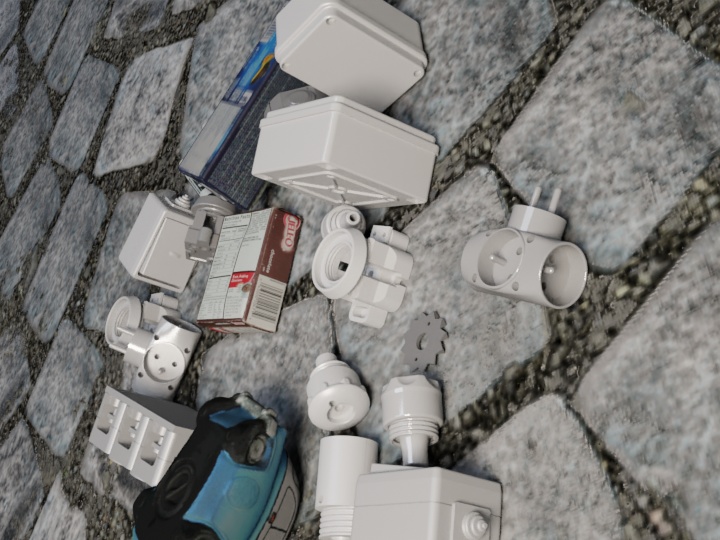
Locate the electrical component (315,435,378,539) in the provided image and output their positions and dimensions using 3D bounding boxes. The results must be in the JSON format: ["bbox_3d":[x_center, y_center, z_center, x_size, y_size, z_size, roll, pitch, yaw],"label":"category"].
[{"bbox_3d":[-0.011,0.166,0.785,0.043,0.043,0.081,-21,57,46],"label":"electrical component"}]

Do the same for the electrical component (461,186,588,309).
[{"bbox_3d":[0.113,-0.018,0.715,0.077,0.044,0.079,13,82,54],"label":"electrical component"}]

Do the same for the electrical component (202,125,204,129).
[{"bbox_3d":[-0.116,-0.126,1.070,0.083,0.047,0.075,-32,49,40],"label":"electrical component"}]

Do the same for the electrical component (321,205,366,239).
[{"bbox_3d":[-0.011,-0.037,0.882,0.061,0.035,0.035,145,140,-76],"label":"electrical component"}]

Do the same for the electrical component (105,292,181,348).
[{"bbox_3d":[-0.226,0.059,1.112,0.058,0.057,0.078,-9,65,51],"label":"electrical component"}]

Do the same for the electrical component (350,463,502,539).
[{"bbox_3d":[0.047,0.157,0.697,0.096,0.062,0.061,-18,59,48],"label":"electrical component"}]

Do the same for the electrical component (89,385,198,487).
[{"bbox_3d":[-0.169,0.158,0.957,0.150,0.089,0.061,13,84,55],"label":"electrical component"}]

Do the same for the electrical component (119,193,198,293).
[{"bbox_3d":[-0.198,-0.032,1.117,0.096,0.062,0.061,-62,36,9],"label":"electrical component"}]

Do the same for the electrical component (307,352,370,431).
[{"bbox_3d":[-0.021,0.091,0.838,0.048,0.048,0.062,-51,32,23],"label":"electrical component"}]

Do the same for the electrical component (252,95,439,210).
[{"bbox_3d":[-0.013,-0.090,0.863,0.109,0.109,0.056,-2,74,53],"label":"electrical component"}]

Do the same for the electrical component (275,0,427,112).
[{"bbox_3d":[-0.008,-0.187,0.902,0.078,0.113,0.057,-37,43,36],"label":"electrical component"}]

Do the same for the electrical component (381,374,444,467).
[{"bbox_3d":[0.037,0.108,0.752,0.043,0.043,0.062,-30,53,42],"label":"electrical component"}]

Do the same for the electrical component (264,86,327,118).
[{"bbox_3d":[-0.046,-0.119,0.947,0.080,0.080,0.051,-49,35,26],"label":"electrical component"}]

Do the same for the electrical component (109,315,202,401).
[{"bbox_3d":[-0.207,0.081,1.061,0.044,0.079,0.077,-105,39,-84],"label":"electrical component"}]

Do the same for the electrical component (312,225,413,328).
[{"bbox_3d":[0.000,0.000,0.844,0.058,0.057,0.078,8,80,54],"label":"electrical component"}]

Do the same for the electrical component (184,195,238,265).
[{"bbox_3d":[-0.148,-0.040,1.064,0.066,0.048,0.055,106,177,-67],"label":"electrical component"}]
